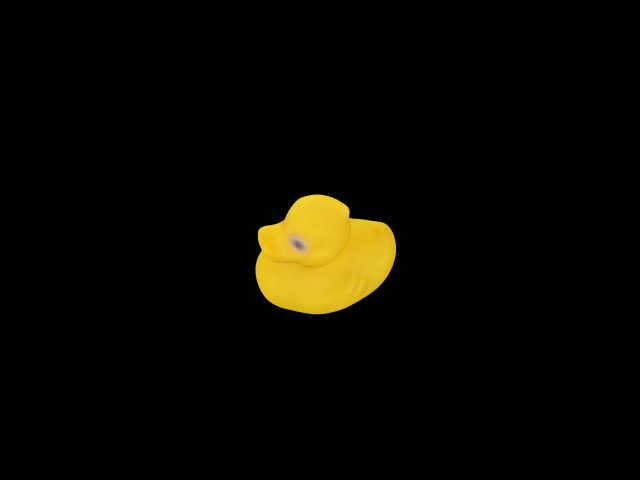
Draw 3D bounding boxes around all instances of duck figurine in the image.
[{"bbox_3d":[0.004,0.001,0.400,0.104,0.086,0.077,-11,60,-6],"label":"duck figurine"}]
